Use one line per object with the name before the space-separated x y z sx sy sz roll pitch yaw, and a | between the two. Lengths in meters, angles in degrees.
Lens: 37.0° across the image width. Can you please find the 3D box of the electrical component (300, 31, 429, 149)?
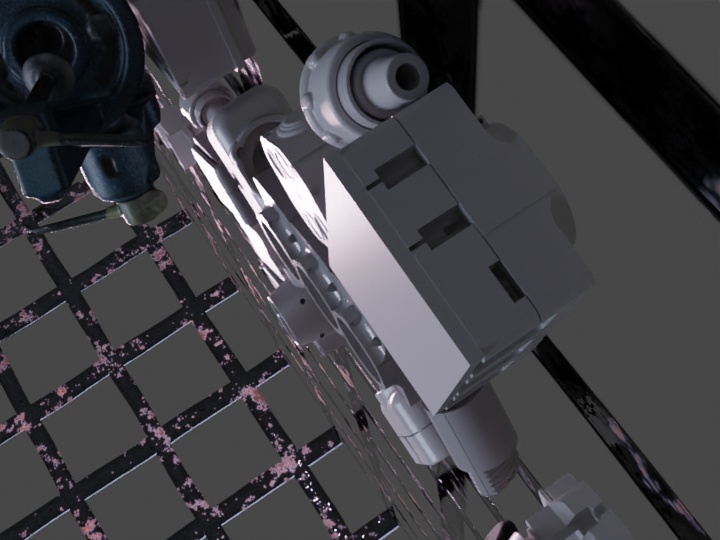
electrical component | 0.007 -0.071 0.418 0.048 0.048 0.062 59 164 -14

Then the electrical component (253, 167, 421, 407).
electrical component | 0.000 0.000 0.648 0.150 0.062 0.089 49 169 40

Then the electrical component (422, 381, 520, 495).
electrical component | 0.075 0.104 0.673 0.081 0.043 0.043 61 170 -25

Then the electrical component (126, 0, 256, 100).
electrical component | -0.125 -0.177 0.715 0.113 0.057 0.078 49 168 40

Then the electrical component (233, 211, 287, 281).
electrical component | -0.058 -0.033 0.867 0.050 0.056 0.089 61 171 -24

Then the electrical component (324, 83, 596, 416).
electrical component | 0.036 -0.002 0.439 0.089 0.062 0.150 55 171 11

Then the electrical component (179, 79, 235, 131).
electrical component | -0.124 -0.136 0.907 0.062 0.043 0.043 46 166 47

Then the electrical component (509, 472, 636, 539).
electrical component | 0.117 0.158 0.591 0.078 0.057 0.058 49 168 44

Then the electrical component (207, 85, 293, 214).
electrical component | -0.059 -0.075 0.730 0.095 0.054 0.059 58 171 -9

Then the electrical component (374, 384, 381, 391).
electrical component | 0.050 0.110 0.839 0.064 0.042 0.081 46 167 43

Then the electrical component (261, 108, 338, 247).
electrical component | -0.011 -0.051 0.557 0.080 0.051 0.080 55 171 13

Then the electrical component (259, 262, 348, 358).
electrical component | -0.030 0.021 0.894 0.096 0.061 0.061 46 166 51

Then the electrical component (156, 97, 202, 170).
electrical component | -0.154 -0.135 1.006 0.081 0.064 0.042 48 167 43

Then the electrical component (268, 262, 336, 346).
electrical component | -0.032 0.004 0.789 0.079 0.077 0.043 62 170 -29

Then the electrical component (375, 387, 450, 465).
electrical component | 0.050 0.096 0.749 0.059 0.054 0.095 56 171 5

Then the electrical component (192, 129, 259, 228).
electrical component | -0.086 -0.084 0.820 0.061 0.062 0.096 61 170 -26
